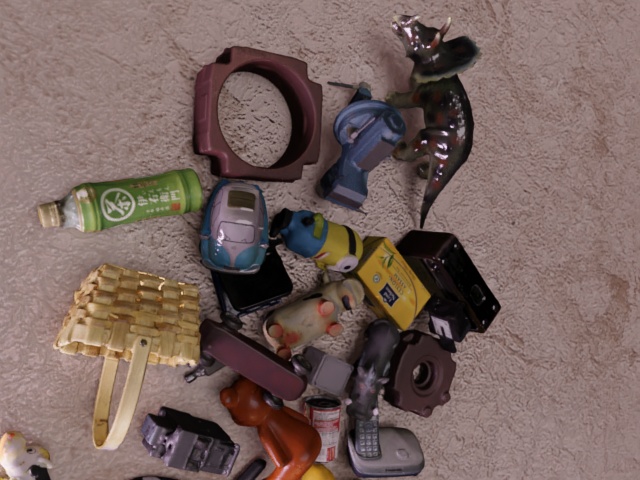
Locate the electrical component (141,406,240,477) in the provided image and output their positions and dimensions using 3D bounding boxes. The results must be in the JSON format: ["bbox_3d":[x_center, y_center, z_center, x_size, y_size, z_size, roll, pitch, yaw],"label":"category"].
[{"bbox_3d":[-0.206,0.308,0.830,0.134,0.115,0.058,29,76,-31],"label":"electrical component"}]

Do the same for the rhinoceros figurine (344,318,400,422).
[{"bbox_3d":[0.101,0.242,1.004,0.073,0.112,0.190,23,73,-1],"label":"rhinoceros figurine"}]

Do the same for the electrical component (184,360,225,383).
[{"bbox_3d":[-0.179,0.181,0.878,0.102,0.045,0.078,-22,103,-28],"label":"electrical component"}]

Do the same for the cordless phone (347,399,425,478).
[{"bbox_3d":[0.124,0.362,1.050,0.147,0.088,0.184,3,75,-13],"label":"cordless phone"}]

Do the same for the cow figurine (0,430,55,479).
[{"bbox_3d":[-0.404,0.345,0.740,0.098,0.068,0.167,9,91,-37],"label":"cow figurine"}]

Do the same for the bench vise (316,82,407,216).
[{"bbox_3d":[0.067,-0.178,0.949,0.129,0.223,0.241,13,53,-16],"label":"bench vise"}]

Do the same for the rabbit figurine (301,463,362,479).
[{"bbox_3d":[0.024,0.494,1.000,0.173,0.122,0.162,46,80,-10],"label":"rabbit figurine"}]

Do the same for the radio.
[{"bbox_3d":[0.258,0.085,1.085,0.073,0.131,0.229,-49,115,-22],"label":"radio"}]

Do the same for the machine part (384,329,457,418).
[{"bbox_3d":[0.205,0.274,1.111,0.179,0.056,0.179,-1,92,-31],"label":"machine part"}]

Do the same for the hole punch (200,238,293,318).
[{"bbox_3d":[-0.119,0.066,0.893,0.142,0.092,0.116,-17,71,-22],"label":"hole punch"}]

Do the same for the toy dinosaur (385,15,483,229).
[{"bbox_3d":[0.229,-0.220,1.014,0.131,0.192,0.404,-19,101,-27],"label":"toy dinosaur"}]

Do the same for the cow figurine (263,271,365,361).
[{"bbox_3d":[-0.009,0.126,0.946,0.195,0.127,0.085,-26,108,-12],"label":"cow figurine"}]

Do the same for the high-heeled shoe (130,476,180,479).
[{"bbox_3d":[-0.273,0.421,0.779,0.249,0.145,0.086,-6,97,-29],"label":"high-heeled shoe"}]

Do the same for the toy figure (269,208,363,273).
[{"bbox_3d":[0.000,-0.004,0.955,0.180,0.082,0.089,29,77,-26],"label":"toy figure"}]

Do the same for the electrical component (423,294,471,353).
[{"bbox_3d":[0.258,0.170,1.068,0.048,0.075,0.119,-47,128,-27],"label":"electrical component"}]

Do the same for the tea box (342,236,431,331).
[{"bbox_3d":[0.128,0.083,1.044,0.098,0.068,0.169,-50,117,-20],"label":"tea box"}]

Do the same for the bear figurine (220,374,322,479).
[{"bbox_3d":[-0.097,0.318,0.910,0.196,0.120,0.132,39,116,-2],"label":"bear figurine"}]

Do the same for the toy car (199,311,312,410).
[{"bbox_3d":[-0.107,0.187,0.847,0.202,0.053,0.089,35,99,-14],"label":"toy car"}]

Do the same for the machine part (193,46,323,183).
[{"bbox_3d":[-0.101,-0.197,0.878,0.201,0.087,0.200,1,92,-30],"label":"machine part"}]

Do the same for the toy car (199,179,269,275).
[{"bbox_3d":[-0.126,-0.033,0.835,0.109,0.103,0.161,10,64,-13],"label":"toy car"}]
